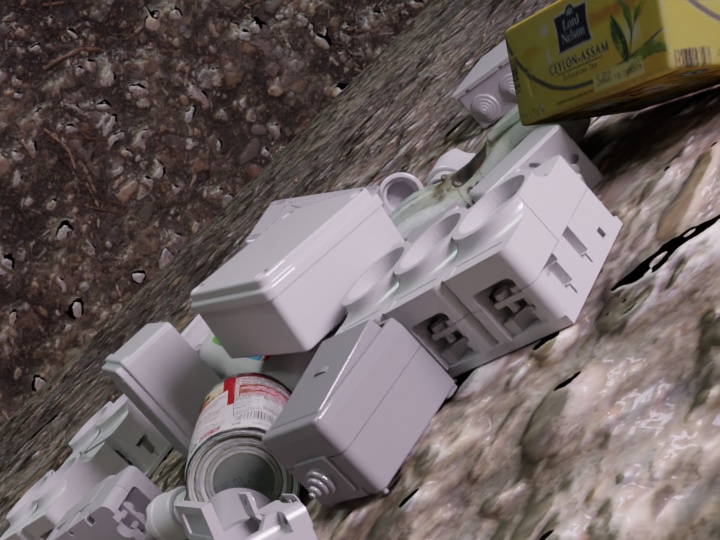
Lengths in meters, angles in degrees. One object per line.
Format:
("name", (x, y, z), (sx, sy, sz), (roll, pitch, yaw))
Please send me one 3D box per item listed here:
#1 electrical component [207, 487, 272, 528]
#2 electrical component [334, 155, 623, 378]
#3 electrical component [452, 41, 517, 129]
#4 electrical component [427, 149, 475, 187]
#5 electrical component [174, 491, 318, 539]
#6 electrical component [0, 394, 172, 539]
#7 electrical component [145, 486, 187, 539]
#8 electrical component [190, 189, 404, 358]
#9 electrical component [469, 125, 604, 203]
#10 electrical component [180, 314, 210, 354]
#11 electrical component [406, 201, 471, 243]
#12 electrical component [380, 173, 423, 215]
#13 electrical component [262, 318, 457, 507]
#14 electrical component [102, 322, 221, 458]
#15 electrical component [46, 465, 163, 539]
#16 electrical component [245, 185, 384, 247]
("electrical component", (-0.066, 0.150, 0.564), (0.044, 0.044, 0.065), (-40, 16, 14))
("electrical component", (0.060, 0.006, 0.607), (0.150, 0.061, 0.089), (-31, 16, 46))
("electrical component", (0.150, -0.195, 1.069), (0.100, 0.048, 0.099), (-32, 16, 45))
("electrical component", (0.074, -0.067, 0.872), (0.043, 0.043, 0.062), (-32, 17, 45))
("electrical component", (-0.048, 0.136, 0.484), (0.064, 0.081, 0.042), (-23, 2, -27))
("electrical component", (-0.241, 0.185, 0.987), (0.105, 0.060, 0.186), (-34, 15, 40))
("electrical component", (-0.114, 0.159, 0.711), (0.061, 0.035, 0.035), (-31, 16, 38))
("electrical component", (-0.040, 0.004, 0.709), (0.109, 0.056, 0.109), (-42, 17, -30))
("electrical component", (0.115, -0.051, 0.664), (0.066, 0.047, 0.077), (-44, 11, -3))
("electrical component", (-0.108, 0.060, 0.974), (0.063, 0.078, 0.121), (-3, 36, 39))
("electrical component", (0.053, -0.005, 0.720), (0.081, 0.042, 0.063), (-33, 17, 44))
("electrical component", (0.038, -0.073, 1.029), (0.044, 0.044, 0.065), (-42, 6, 6))
("electrical component", (-0.006, 0.078, 0.570), (0.062, 0.061, 0.096), (-29, 18, 52))
("electrical component", (-0.146, 0.098, 0.859), (0.056, 0.108, 0.109), (-44, 11, -17))
("electrical component", (-0.187, 0.192, 0.801), (0.089, 0.050, 0.055), (-37, 13, 29))
("electrical component", (-0.035, -0.028, 0.960), (0.109, 0.056, 0.108), (-8, 21, 13))
